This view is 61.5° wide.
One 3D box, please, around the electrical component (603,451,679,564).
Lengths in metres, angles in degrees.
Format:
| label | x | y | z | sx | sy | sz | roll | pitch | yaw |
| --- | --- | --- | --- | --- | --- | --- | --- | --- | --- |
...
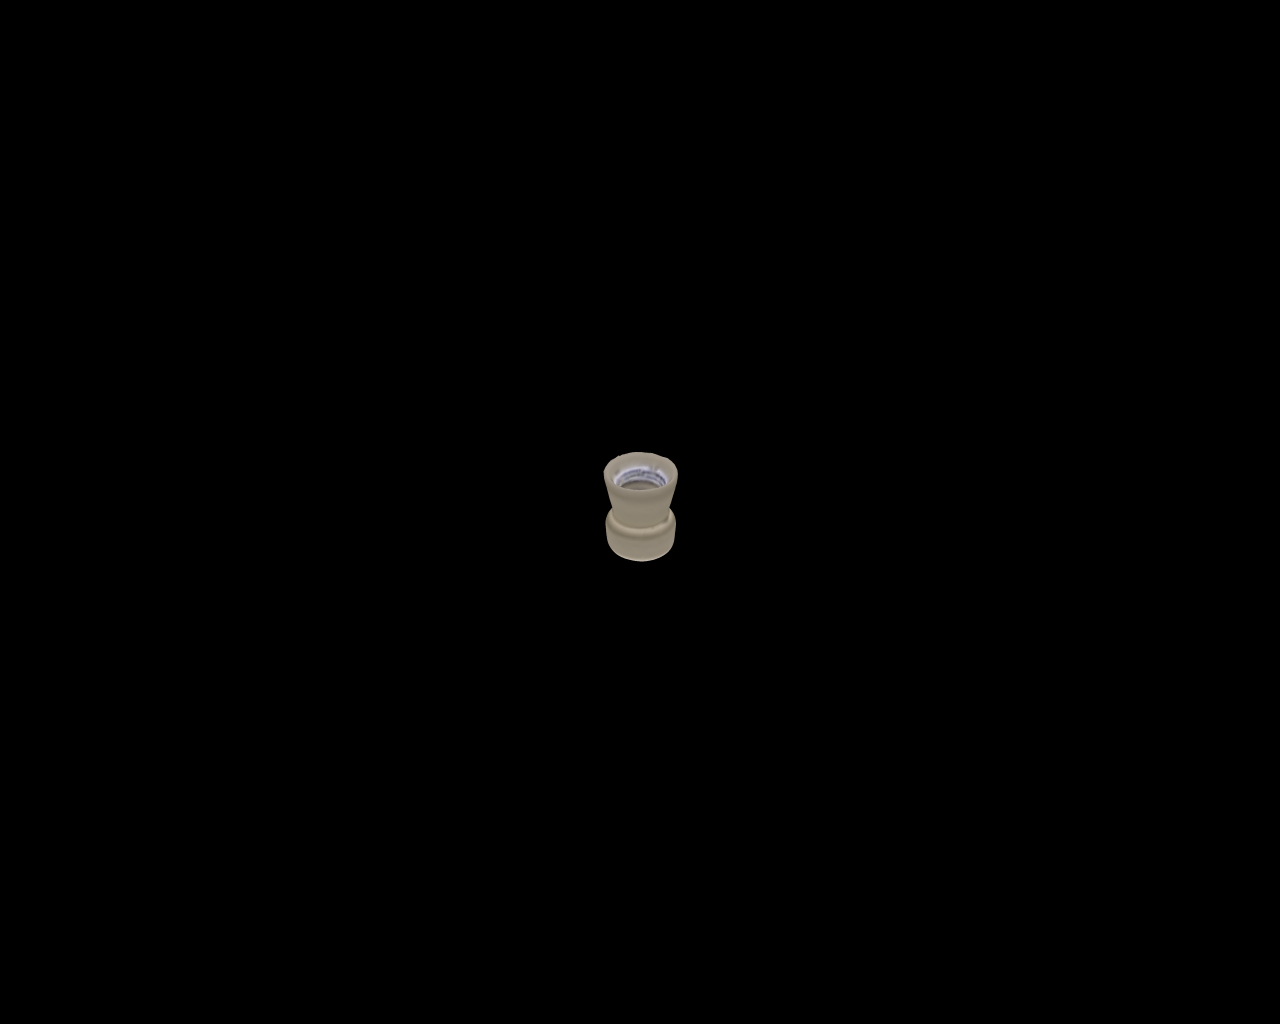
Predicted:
| label | x | y | z | sx | sy | sz | roll | pitch | yaw |
| --- | --- | --- | --- | --- | --- | --- | --- | --- | --- |
| electrical component | 0.001 | -0.003 | 0.650 | 0.045 | 0.055 | 0.045 | 0 | 36 | 0 |
